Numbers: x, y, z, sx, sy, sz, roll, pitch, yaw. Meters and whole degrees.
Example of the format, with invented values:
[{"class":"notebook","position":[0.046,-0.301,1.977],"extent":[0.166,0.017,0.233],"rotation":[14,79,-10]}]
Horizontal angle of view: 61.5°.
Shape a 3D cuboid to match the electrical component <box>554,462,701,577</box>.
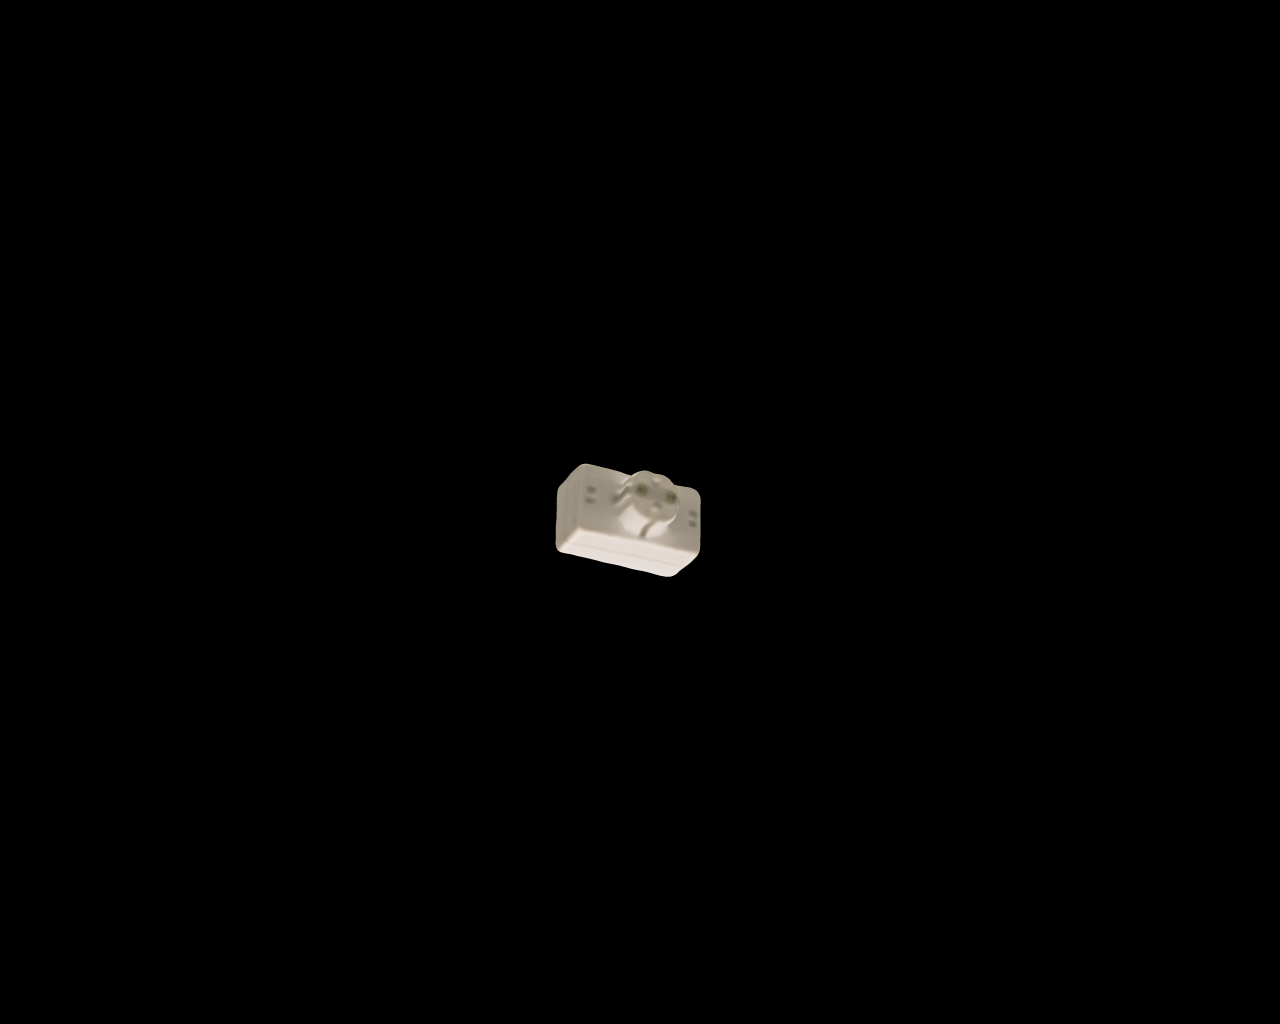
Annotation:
[{"class":"electrical component","position":[0.001,-0.003,0.650],"extent":[0.083,0.047,0.075],"rotation":[13,-32,-22]}]
